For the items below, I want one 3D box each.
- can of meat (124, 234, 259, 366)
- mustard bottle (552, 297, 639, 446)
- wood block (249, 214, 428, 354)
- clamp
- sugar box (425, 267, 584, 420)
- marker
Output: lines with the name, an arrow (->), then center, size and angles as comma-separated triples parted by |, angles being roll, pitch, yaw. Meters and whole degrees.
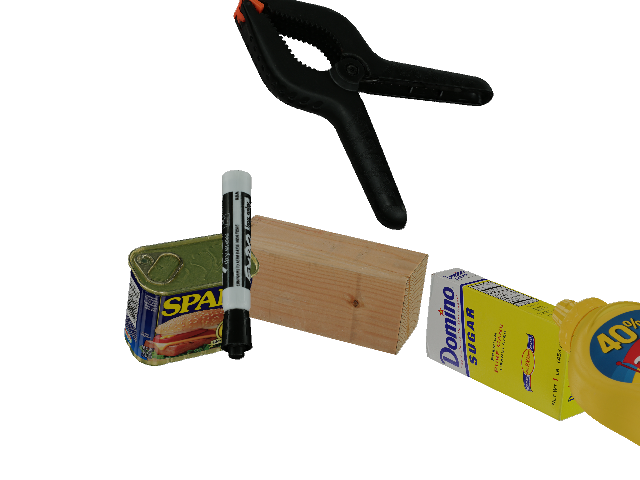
can of meat -> -0.107, 0.049, 0.868 | 0.101, 0.084, 0.057 | -10, 43, -28
mustard bottle -> 0.205, 0.085, 0.633 | 0.096, 0.058, 0.192 | -20, 32, -21
wood block -> 0.003, 0.046, 1.176 | 0.206, 0.091, 0.090 | 14, 23, 17
clamp -> 0.018, -0.112, 0.814 | 0.210, 0.164, 0.036 | 31, -33, -4
sugar box -> 0.176, 0.095, 1.021 | 0.048, 0.093, 0.177 | -12, 21, -40
marker -> -0.052, 0.014, 0.658 | 0.020, 0.121, 0.020 | -2, -23, -1
